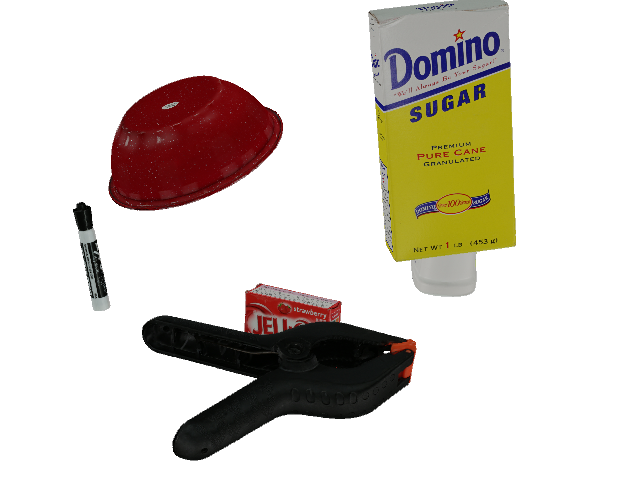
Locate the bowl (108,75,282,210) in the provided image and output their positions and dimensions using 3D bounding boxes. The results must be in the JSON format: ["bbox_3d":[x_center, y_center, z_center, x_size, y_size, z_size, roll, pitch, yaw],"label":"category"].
[{"bbox_3d":[-0.116,-0.093,0.904,0.162,0.055,0.162,-16,32,10],"label":"bowl"}]

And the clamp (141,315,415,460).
[{"bbox_3d":[-0.021,0.086,0.645,0.171,0.039,0.120,-1,37,-9],"label":"clamp"}]

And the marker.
[{"bbox_3d":[-0.245,0.017,1.141,0.020,0.121,0.020,-6,20,2],"label":"marker"}]

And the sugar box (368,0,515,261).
[{"bbox_3d":[0.088,-0.078,0.757,0.093,0.176,0.048,-8,22,-4],"label":"sugar box"}]

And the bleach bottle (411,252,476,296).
[{"bbox_3d":[0.136,-0.073,1.085,0.068,0.251,0.102,2,31,-1],"label":"bleach bottle"}]

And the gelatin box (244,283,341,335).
[{"bbox_3d":[-0.027,0.085,0.977,0.089,0.073,0.030,11,19,24],"label":"gelatin box"}]
